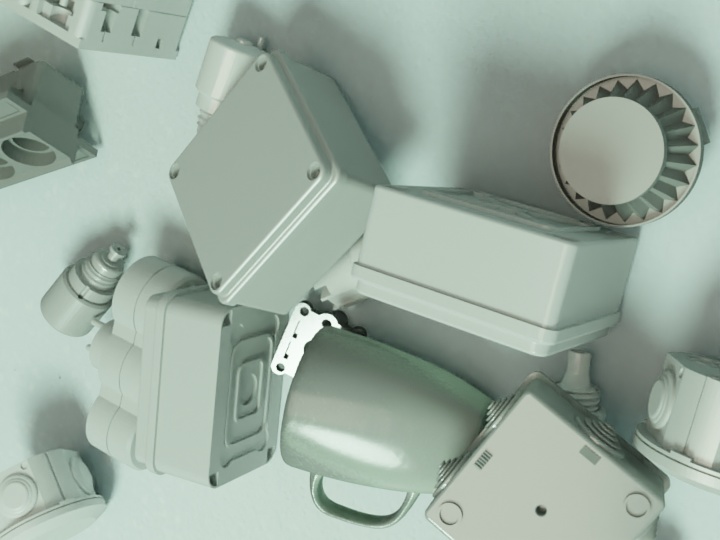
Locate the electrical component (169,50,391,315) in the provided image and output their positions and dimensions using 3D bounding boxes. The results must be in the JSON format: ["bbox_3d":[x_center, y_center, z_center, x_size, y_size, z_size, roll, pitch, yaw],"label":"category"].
[{"bbox_3d":[-0.048,-0.049,0.618,0.108,0.056,0.108,-46,50,26],"label":"electrical component"}]

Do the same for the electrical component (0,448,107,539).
[{"bbox_3d":[-0.223,0.163,0.750,0.080,0.080,0.051,-36,72,28],"label":"electrical component"}]

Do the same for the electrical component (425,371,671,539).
[{"bbox_3d":[0.091,0.113,0.531,0.100,0.048,0.099,40,102,9],"label":"electrical component"}]

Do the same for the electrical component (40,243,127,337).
[{"bbox_3d":[-0.185,0.011,0.733,0.078,0.040,0.040,-46,73,26],"label":"electrical component"}]

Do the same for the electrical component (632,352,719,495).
[{"bbox_3d":[0.174,0.074,0.506,0.080,0.080,0.051,19,99,28],"label":"electrical component"}]

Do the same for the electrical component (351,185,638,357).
[{"bbox_3d":[0.070,-0.004,0.542,0.109,0.109,0.056,19,102,28],"label":"electrical component"}]

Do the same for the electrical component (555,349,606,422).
[{"bbox_3d":[0.113,0.073,0.568,0.035,0.035,0.061,9,98,29],"label":"electrical component"}]

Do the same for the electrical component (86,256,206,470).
[{"bbox_3d":[-0.153,0.056,0.712,0.074,0.052,0.138,23,106,27],"label":"electrical component"}]

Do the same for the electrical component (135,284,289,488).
[{"bbox_3d":[-0.091,0.068,0.662,0.057,0.078,0.113,11,101,26],"label":"electrical component"}]

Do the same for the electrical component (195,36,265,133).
[{"bbox_3d":[-0.082,-0.107,0.659,0.040,0.040,0.078,29,109,25],"label":"electrical component"}]

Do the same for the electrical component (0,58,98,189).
[{"bbox_3d":[-0.251,-0.096,0.743,0.121,0.079,0.063,-12,60,31],"label":"electrical component"}]

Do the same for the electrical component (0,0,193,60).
[{"bbox_3d":[-0.189,-0.195,0.684,0.150,0.089,0.061,32,110,24],"label":"electrical component"}]

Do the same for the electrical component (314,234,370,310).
[{"bbox_3d":[0.000,0.000,0.624,0.046,0.040,0.040,-25,82,35],"label":"electrical component"}]
